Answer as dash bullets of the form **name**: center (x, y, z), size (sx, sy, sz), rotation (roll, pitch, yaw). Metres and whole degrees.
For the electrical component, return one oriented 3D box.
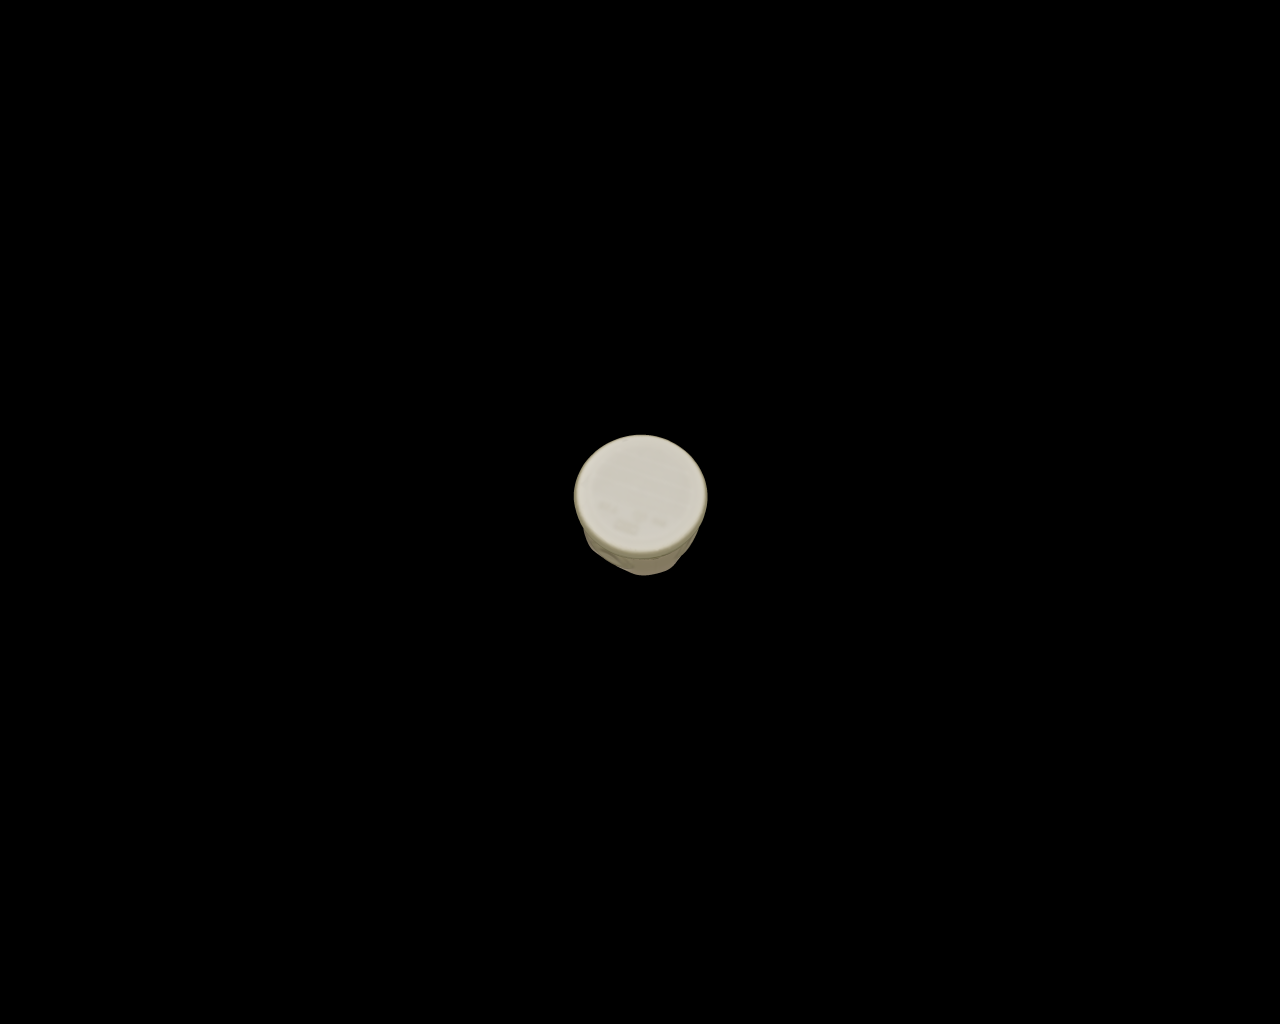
- **electrical component**: center (0.001, -0.003, 0.650), size (0.080, 0.080, 0.051), rotation (0, -23, 0)
